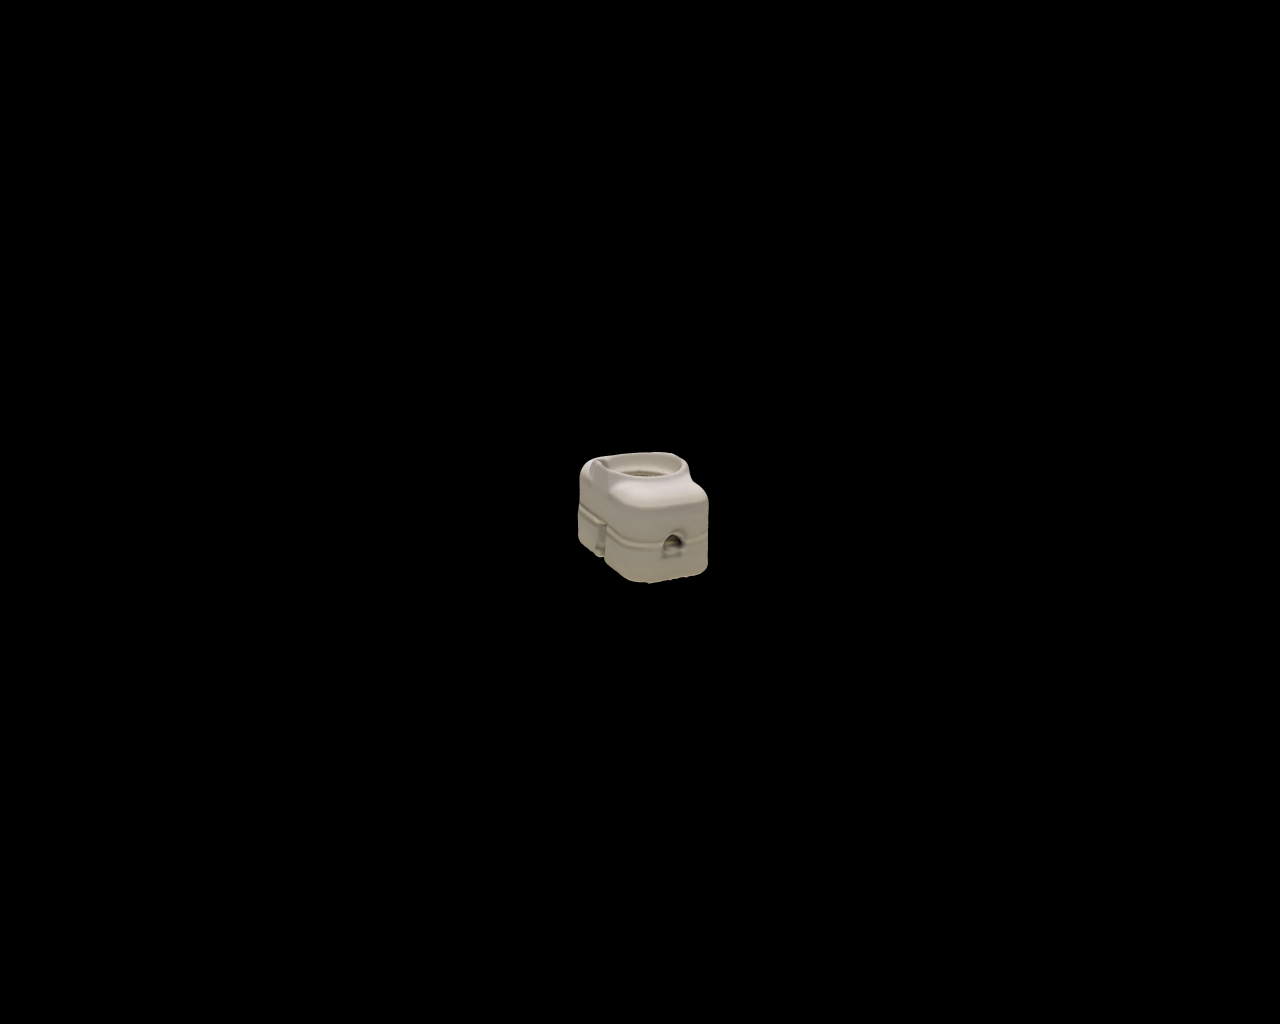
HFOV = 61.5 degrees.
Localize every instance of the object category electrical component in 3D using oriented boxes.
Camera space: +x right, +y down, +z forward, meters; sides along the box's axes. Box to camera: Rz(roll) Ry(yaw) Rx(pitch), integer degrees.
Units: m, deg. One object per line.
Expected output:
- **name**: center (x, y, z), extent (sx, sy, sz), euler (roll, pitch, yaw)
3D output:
- **electrical component**: center (0.001, -0.003, 0.650), extent (0.054, 0.059, 0.095), euler (-8, 20, -22)
